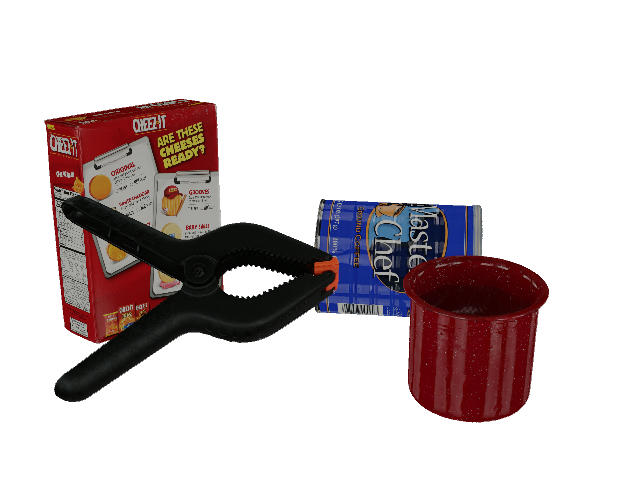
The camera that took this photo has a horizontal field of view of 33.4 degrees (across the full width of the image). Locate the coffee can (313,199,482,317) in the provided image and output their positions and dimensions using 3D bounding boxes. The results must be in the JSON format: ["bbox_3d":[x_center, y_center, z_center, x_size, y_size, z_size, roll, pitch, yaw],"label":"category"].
[{"bbox_3d":[0.069,0.017,0.941,0.140,0.103,0.102,3,0,6],"label":"coffee can"}]

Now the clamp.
[{"bbox_3d":[-0.094,0.024,0.773,0.210,0.164,0.036,-10,-31,-7],"label":"clamp"}]

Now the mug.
[{"bbox_3d":[0.100,0.060,0.712,0.093,0.081,0.117,2,24,4],"label":"mug"}]

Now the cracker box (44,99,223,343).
[{"bbox_3d":[-0.181,-0.024,1.062,0.072,0.214,0.163,14,22,43],"label":"cracker box"}]
